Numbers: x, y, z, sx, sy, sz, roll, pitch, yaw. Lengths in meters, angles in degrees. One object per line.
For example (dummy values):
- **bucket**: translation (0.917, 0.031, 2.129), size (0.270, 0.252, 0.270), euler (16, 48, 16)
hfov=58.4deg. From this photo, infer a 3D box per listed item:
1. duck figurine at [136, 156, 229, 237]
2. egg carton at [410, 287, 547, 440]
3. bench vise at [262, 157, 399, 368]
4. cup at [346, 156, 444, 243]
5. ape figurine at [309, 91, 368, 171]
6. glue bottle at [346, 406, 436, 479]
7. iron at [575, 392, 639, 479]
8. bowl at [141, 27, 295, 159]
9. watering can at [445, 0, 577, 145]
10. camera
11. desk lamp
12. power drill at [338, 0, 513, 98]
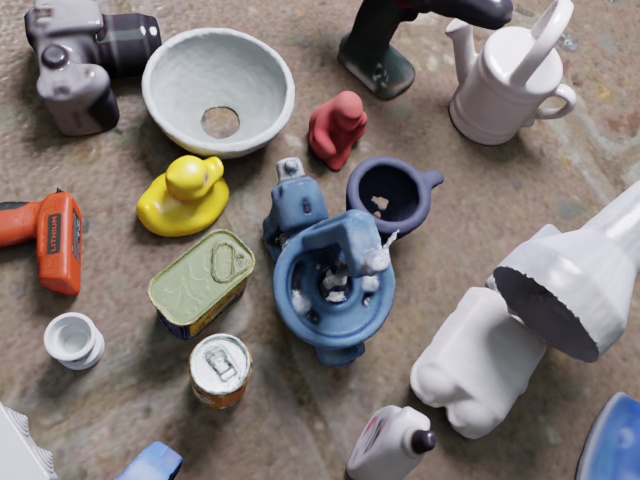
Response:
- **duck figurine**: translation (-0.145, -0.054, 0.607), size (0.105, 0.086, 0.077), euler (-29, 76, -21)
- **egg carton**: translation (0.167, 0.128, 0.606), size (0.107, 0.069, 0.150), euler (39, 66, 6)
- **bench vise**: translation (-0.004, 0.008, 0.537), size (0.122, 0.219, 0.207), euler (-34, 78, -22)
- **cup**: translation (0.077, -0.038, 0.641), size (0.118, 0.095, 0.091), euler (-23, 74, -19)
- **ape figurine**: translation (0.025, -0.138, 0.673), size (0.078, 0.092, 0.076), euler (-22, 74, -19)
- **glue bottle**: translation (0.069, 0.181, 0.507), size (0.037, 0.173, 0.078), euler (29, 65, 2)
- **iron**: translation (0.325, 0.265, 0.543), size (0.118, 0.141, 0.258), euler (14, 66, -5)
- **bowl**: translation (-0.116, -0.156, 0.661), size (0.167, 0.074, 0.167), euler (4, 67, -10)
- **watering can**: translation (0.230, -0.208, 0.688), size (0.173, 0.194, 0.101), euler (11, 66, -7)
- **camera**: translation (-0.245, -0.208, 0.641), size (0.137, 0.100, 0.143), euler (-12, 71, -16)
- **desk lamp**: translation (0.255, 0.032, 0.584), size (0.203, 0.213, 0.118), euler (-39, 80, -23)
- **power drill**: translation (0.098, -0.270, 0.678), size (0.229, 0.208, 0.076), euler (44, 67, 8)
